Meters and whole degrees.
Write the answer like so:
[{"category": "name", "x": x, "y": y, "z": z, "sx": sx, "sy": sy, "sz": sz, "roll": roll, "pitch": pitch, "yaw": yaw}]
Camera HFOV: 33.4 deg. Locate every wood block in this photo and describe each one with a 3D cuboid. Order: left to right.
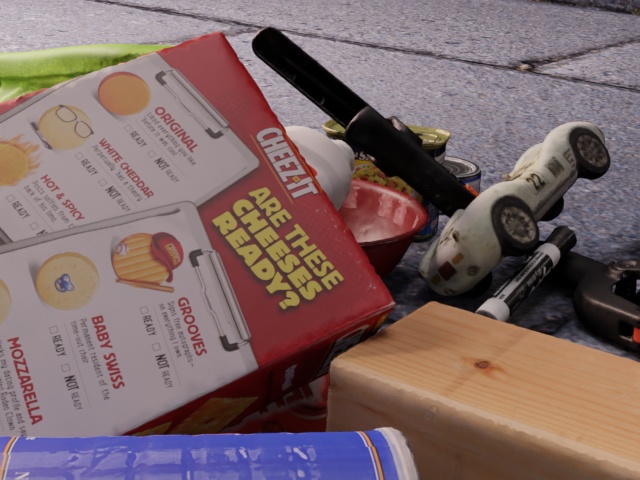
[{"category": "wood block", "x": 0.111, "y": 0.103, "z": 0.434, "sx": 0.206, "sy": 0.090, "sz": 0.090, "roll": 16, "pitch": 24, "yaw": 32}]

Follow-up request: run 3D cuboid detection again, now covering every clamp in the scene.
[{"category": "clamp", "x": 0.044, "y": -0.074, "z": 0.770, "sx": 0.209, "sy": 0.036, "sz": 0.165, "roll": 32, "pitch": 12, "yaw": -46}, {"category": "clamp", "x": 0.201, "y": 0.031, "z": 0.738, "sx": 0.120, "sy": 0.039, "sz": 0.171, "roll": -8, "pitch": 16, "yaw": 16}]

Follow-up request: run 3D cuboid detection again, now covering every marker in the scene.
[{"category": "marker", "x": 0.143, "y": 0.024, "z": 0.727, "sx": 0.020, "sy": 0.020, "sz": 0.120, "roll": 16, "pitch": 39, "yaw": 33}]

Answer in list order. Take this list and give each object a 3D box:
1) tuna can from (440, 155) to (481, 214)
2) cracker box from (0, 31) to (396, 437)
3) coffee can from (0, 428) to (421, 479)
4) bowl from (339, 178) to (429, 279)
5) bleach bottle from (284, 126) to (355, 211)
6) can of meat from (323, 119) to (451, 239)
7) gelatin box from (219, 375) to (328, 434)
[{"category": "tuna can", "x": 0.103, "y": -0.052, "z": 0.967, "sx": 0.086, "sy": 0.034, "sz": 0.086, "roll": 3, "pitch": 19, "yaw": -1}, {"category": "cracker box", "x": -0.102, "y": 0.018, "z": 0.471, "sx": 0.213, "sy": 0.072, "sz": 0.164, "roll": -24, "pitch": 70, "yaw": -23}, {"category": "coffee can", "x": -0.041, "y": 0.115, "z": 0.353, "sx": 0.140, "sy": 0.103, "sz": 0.103, "roll": 0, "pitch": 19, "yaw": -8}, {"category": "bowl", "x": -0.005, "y": 0.001, "z": 0.761, "sx": 0.162, "sy": 0.055, "sz": 0.162, "roll": 3, "pitch": 19, "yaw": -1}, {"category": "bleach bottle", "x": -0.062, "y": -0.034, "z": 0.653, "sx": 0.103, "sy": 0.068, "sz": 0.250, "roll": 38, "pitch": 31, "yaw": 20}, {"category": "can of meat", "x": 0.052, "y": -0.051, "z": 0.877, "sx": 0.102, "sy": 0.084, "sz": 0.057, "roll": 10, "pitch": 19, "yaw": 18}, {"category": "gelatin box", "x": -0.038, "y": 0.072, "z": 0.526, "sx": 0.089, "sy": 0.073, "sz": 0.030, "roll": -9, "pitch": -21, "yaw": -30}]
